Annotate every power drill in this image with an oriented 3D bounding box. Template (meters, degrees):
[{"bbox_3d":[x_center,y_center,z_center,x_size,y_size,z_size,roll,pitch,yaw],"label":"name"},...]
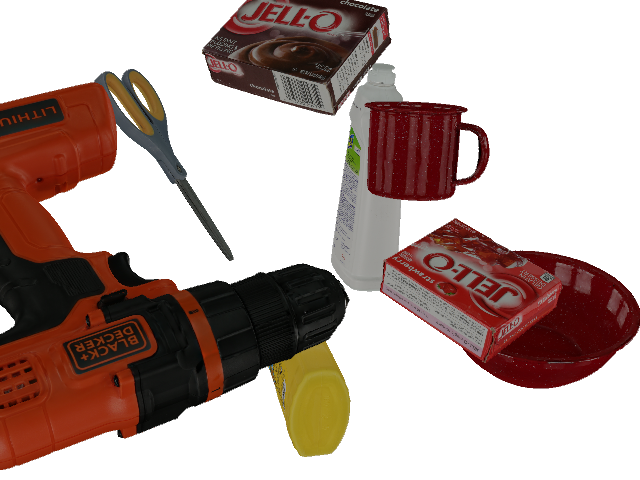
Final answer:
[{"bbox_3d":[-0.102,0.005,0.515,0.184,0.188,0.057,-18,-37,-24],"label":"power drill"}]

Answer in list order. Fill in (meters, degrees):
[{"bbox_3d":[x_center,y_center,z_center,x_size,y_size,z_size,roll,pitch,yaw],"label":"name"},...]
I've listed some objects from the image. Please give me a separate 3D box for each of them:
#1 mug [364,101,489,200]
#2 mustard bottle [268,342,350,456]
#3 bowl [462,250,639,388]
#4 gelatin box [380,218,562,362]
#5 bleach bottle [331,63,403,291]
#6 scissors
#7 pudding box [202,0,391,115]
[{"bbox_3d":[0.096,-0.081,0.966,0.117,0.081,0.093,7,13,21],"label":"mug"},{"bbox_3d":[-0.022,0.115,1.031,0.058,0.096,0.192,-5,27,-13],"label":"mustard bottle"},{"bbox_3d":[0.173,0.071,0.868,0.162,0.055,0.162,1,31,-1],"label":"bowl"},{"bbox_3d":[0.094,0.029,0.673,0.089,0.030,0.073,33,45,32],"label":"gelatin box"},{"bbox_3d":[0.061,-0.075,1.226,0.068,0.251,0.103,-2,23,-18],"label":"bleach bottle"},{"bbox_3d":[-0.135,-0.078,0.979,0.016,0.201,0.096,-28,26,20],"label":"scissors"},{"bbox_3d":[-0.017,-0.146,0.797,0.114,0.090,0.039,21,-31,25],"label":"pudding box"}]
